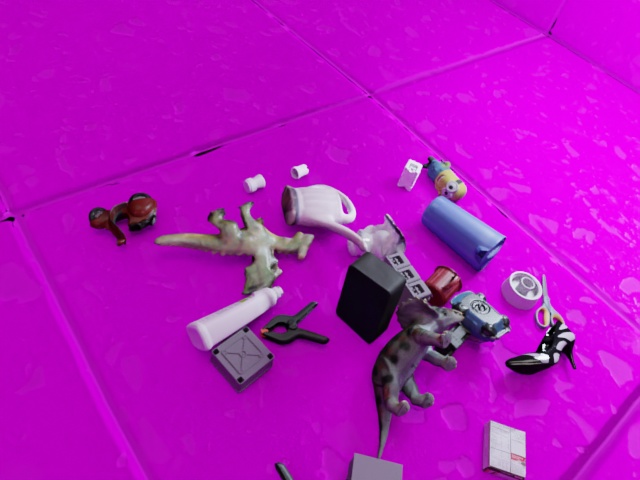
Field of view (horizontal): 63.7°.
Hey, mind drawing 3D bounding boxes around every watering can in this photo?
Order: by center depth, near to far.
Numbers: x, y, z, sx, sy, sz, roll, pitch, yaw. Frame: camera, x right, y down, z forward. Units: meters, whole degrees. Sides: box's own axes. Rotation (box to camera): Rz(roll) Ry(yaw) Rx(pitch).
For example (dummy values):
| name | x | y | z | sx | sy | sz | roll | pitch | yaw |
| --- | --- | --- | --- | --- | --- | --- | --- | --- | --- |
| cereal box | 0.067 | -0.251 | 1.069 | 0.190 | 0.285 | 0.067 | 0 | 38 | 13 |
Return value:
| name | x | y | z | sx | sy | sz | roll | pitch | yaw |
| --- | --- | --- | --- | --- | --- | --- | --- | --- | --- |
| watering can | 0.005 | -0.076 | 1.505 | 0.224 | 0.102 | 0.355 | 1 | 32 | -15 |

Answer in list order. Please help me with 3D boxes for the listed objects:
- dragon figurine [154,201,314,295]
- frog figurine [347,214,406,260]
| name | x | y | z | sx | sy | sz | roll | pitch | yaw |
| --- | --- | --- | --- | --- | --- | --- | --- | --- | --- |
| dragon figurine | -0.208 | 0.036 | 1.386 | 0.413 | 0.246 | 0.119 | -19 | -25 | -26 |
| frog figurine | 0.167 | 0.015 | 1.509 | 0.159 | 0.140 | 0.121 | -33 | -30 | 6 |
